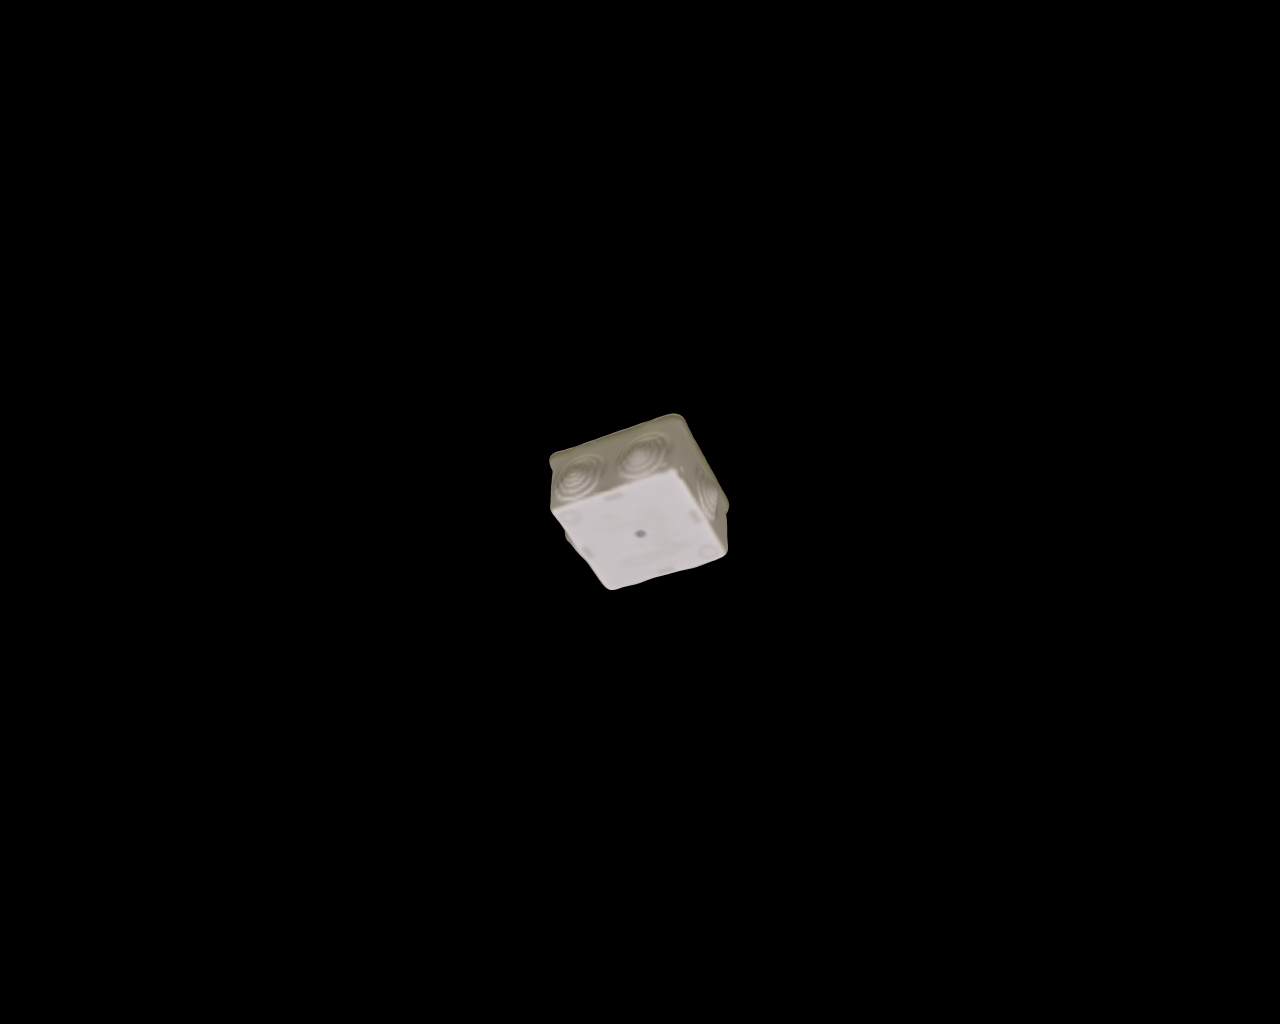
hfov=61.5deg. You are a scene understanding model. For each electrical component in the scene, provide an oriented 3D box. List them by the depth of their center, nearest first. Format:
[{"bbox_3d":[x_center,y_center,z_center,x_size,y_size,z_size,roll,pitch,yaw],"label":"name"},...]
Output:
[{"bbox_3d":[0.001,-0.003,0.650,0.100,0.048,0.099,-17,-48,16],"label":"electrical component"}]
